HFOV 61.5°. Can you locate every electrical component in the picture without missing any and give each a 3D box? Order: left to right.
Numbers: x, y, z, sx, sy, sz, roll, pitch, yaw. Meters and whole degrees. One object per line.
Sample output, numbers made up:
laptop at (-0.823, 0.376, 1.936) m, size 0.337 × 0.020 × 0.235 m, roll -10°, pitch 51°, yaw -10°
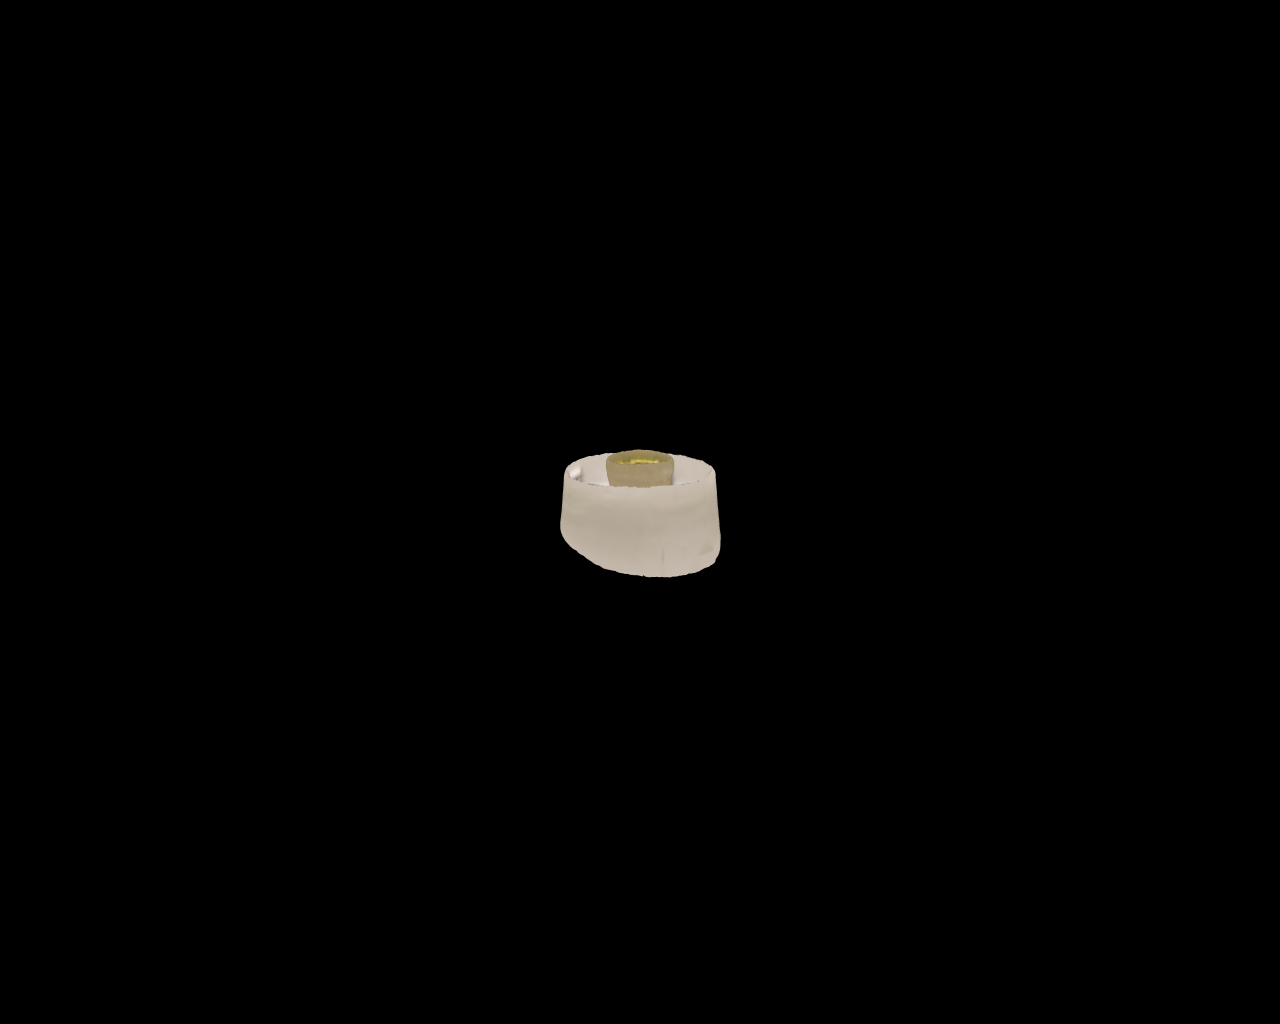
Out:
electrical component at (0.001, -0.003, 0.650) m, size 0.099 × 0.064 × 0.099 m, roll 0°, pitch 16°, yaw 0°
